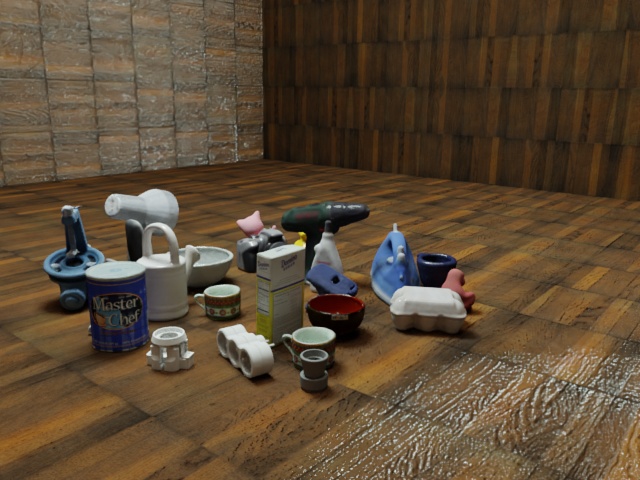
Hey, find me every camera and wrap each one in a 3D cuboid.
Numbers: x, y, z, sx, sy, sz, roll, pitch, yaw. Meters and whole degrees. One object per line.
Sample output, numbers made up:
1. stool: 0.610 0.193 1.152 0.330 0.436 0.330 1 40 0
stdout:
1. camera: -0.129 0.029 1.500 0.144 0.101 0.136 -9 18 -35

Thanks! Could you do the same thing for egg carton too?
1. egg carton: 0.216 0.140 1.152 0.150 0.069 0.107 2 14 6

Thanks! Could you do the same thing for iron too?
1. iron: 0.183 0.054 1.340 0.118 0.141 0.258 1 14 1

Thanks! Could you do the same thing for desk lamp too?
1. desk lamp: -0.455 -0.017 1.431 0.117 0.213 0.204 9 16 29

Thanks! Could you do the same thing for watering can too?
1. watering can: -0.323 0.057 1.186 0.100 0.194 0.173 4 15 12

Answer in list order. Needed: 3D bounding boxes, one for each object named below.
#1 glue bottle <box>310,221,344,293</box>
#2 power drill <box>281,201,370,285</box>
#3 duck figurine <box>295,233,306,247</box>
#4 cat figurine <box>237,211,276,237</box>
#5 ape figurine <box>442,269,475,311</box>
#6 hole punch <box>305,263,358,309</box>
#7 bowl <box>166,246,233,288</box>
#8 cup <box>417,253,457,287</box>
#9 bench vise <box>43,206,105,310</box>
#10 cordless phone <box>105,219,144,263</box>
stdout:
1. glue bottle: 0.016 0.039 1.322 0.078 0.173 0.037 6 15 19
2. power drill: 0.013 0.005 1.386 0.228 0.208 0.076 8 16 26
3. duck figurine: -0.038 -0.008 1.682 0.077 0.086 0.104 2 14 5
4. cat figurine: -0.179 -0.024 1.671 0.127 0.118 0.067 9 17 29
5. ape figurine: 0.293 0.107 1.238 0.076 0.092 0.077 -7 17 -29
6. hole punch: 0.027 0.103 1.237 0.101 0.091 0.109 6 15 19
7. bowl: -0.291 0.071 1.377 0.167 0.075 0.167 1 14 0
8. cup: 0.259 0.083 1.327 0.092 0.095 0.117 -6 16 -25
9. bench vise: -0.545 0.023 1.254 0.122 0.220 0.206 -8 17 -30
10. cordless phone: -0.419 0.039 1.272 0.147 0.185 0.094 13 19 39
